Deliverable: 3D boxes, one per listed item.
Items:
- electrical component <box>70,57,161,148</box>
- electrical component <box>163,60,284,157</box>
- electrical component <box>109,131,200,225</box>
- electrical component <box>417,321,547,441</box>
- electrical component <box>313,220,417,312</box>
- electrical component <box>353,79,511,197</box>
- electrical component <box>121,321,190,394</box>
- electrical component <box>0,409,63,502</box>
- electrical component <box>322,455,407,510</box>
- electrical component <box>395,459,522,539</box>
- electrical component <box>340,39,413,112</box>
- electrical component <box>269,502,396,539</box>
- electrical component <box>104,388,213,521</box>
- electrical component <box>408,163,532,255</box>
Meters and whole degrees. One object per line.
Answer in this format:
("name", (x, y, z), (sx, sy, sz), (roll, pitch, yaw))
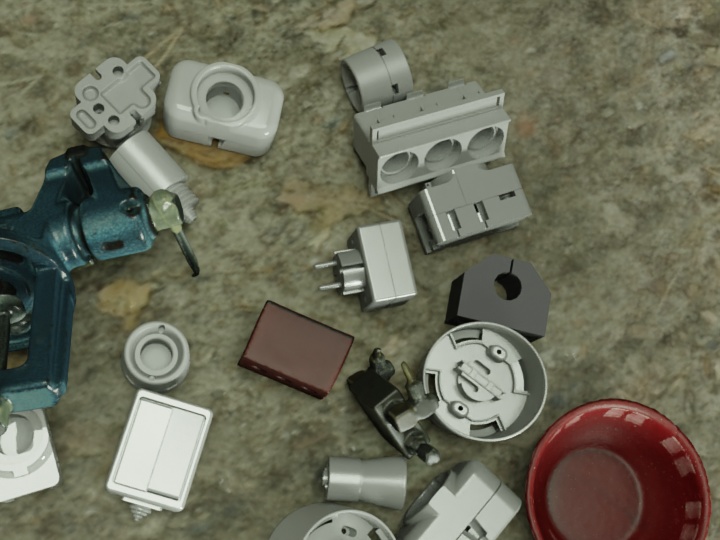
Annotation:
("electrical component", (-0.201, -0.134, 0.886), (0.058, 0.057, 0.078), (46, 73, 1))
("electrical component", (-0.115, -0.137, 0.903), (0.095, 0.059, 0.053), (13, 75, -9))
("electrical component", (-0.164, -0.070, 0.886), (0.043, 0.043, 0.081), (-42, 88, -17))
("electrical component", (0.098, 0.093, 0.891), (0.099, 0.064, 0.099), (2, 78, -11))
("electrical component", (0.000, 0.000, 0.901), (0.077, 0.047, 0.065), (-10, 79, -14))
("electrical component", (0.059, -0.117, 0.929), (0.121, 0.078, 0.063), (-18, 52, -15))
("electrical component", (-0.162, 0.069, 0.852), (0.055, 0.047, 0.055), (3, 77, -11))
("electrical component", (-0.261, 0.126, 0.813), (0.050, 0.055, 0.089), (-15, 81, -15))
("electrical component", (0.002, 0.169, 0.867), (0.065, 0.044, 0.044), (5, 76, -6))
("electrical component", (0.075, 0.201, 0.867), (0.059, 0.053, 0.095), (43, 73, 0))
("electrical component", (0.014, -0.168, 0.940), (0.047, 0.055, 0.055), (-22, 82, -12))
("electrical component", (-0.019, 0.233, 0.844), (0.099, 0.064, 0.099), (5, 76, -23))
("electrical component", (-0.157, 0.145, 0.828), (0.062, 0.061, 0.096), (18, 74, -7))
("electrical component", (0.093, -0.056, 0.932), (0.089, 0.050, 0.055), (-17, 81, -15))
